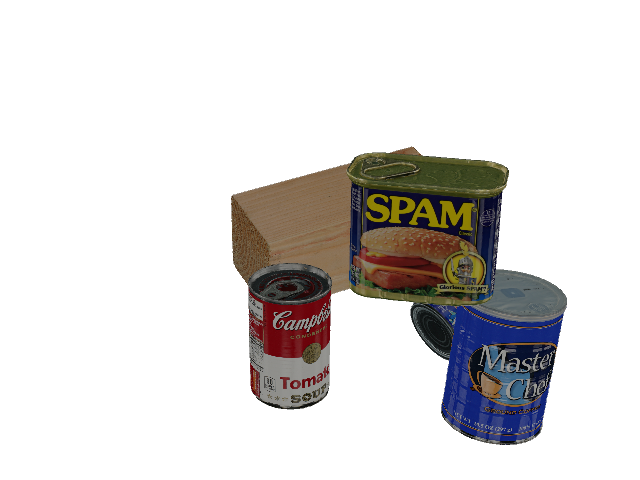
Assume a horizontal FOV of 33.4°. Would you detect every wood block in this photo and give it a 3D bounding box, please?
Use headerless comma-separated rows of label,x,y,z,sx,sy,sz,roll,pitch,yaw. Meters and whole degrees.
wood block,0.023,-0.013,1.068,0.205,0.090,0.091,-17,41,-22

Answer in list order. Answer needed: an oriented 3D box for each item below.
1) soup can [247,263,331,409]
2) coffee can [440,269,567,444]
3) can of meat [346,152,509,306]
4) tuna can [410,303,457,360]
soup can,-0.025,0.079,0.878,0.068,0.102,0.068,1,25,0
coffee can,0.178,0.112,1.044,0.103,0.140,0.103,5,23,-2
can of meat,0.068,-0.007,0.698,0.102,0.084,0.057,6,24,12
tuna can,0.147,0.100,1.266,0.033,0.086,0.086,-35,15,-23
